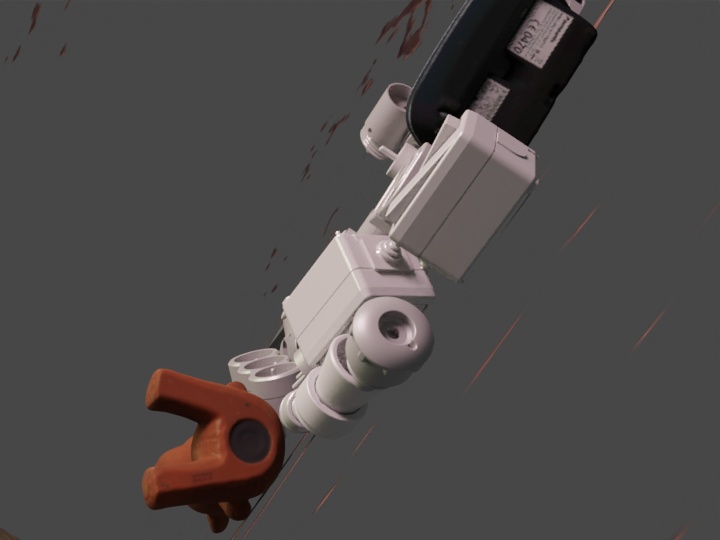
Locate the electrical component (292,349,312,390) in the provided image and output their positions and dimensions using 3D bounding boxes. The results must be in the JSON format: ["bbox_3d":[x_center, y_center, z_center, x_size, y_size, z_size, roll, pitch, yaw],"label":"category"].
[{"bbox_3d":[-0.027,0.066,0.867,0.079,0.044,0.077,-45,8,17],"label":"electrical component"}]

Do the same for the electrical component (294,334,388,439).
[{"bbox_3d":[-0.011,0.074,0.677,0.055,0.045,0.045,-54,5,35],"label":"electrical component"}]

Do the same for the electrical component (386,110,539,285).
[{"bbox_3d":[0.056,-0.042,0.652,0.096,0.061,0.061,-55,5,23],"label":"electrical component"}]

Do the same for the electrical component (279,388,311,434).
[{"bbox_3d":[-0.041,0.107,0.836,0.035,0.035,0.061,-59,6,-24],"label":"electrical component"}]

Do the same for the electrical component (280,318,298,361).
[{"bbox_3d":[-0.055,0.067,1.070,0.077,0.043,0.079,132,130,-64],"label":"electrical component"}]

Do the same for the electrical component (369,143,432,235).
[{"bbox_3d":[0.050,-0.045,0.758,0.053,0.059,0.095,-58,4,-10],"label":"electrical component"}]

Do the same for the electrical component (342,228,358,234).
[{"bbox_3d":[0.000,0.000,0.961,0.081,0.064,0.042,-53,7,38],"label":"electrical component"}]

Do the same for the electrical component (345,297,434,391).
[{"bbox_3d":[0.012,0.049,0.620,0.048,0.048,0.062,-60,-1,-38],"label":"electrical component"}]

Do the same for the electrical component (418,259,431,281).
[{"bbox_3d":[0.020,0.016,0.778,0.065,0.044,0.044,-50,7,21],"label":"electrical component"}]

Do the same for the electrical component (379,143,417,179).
[{"bbox_3d":[0.050,-0.098,1.035,0.052,0.074,0.138,-57,4,0],"label":"electrical component"}]

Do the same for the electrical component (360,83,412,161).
[{"bbox_3d":[0.029,-0.149,1.110,0.081,0.043,0.043,-53,6,43],"label":"electrical component"}]

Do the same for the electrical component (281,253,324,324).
[{"bbox_3d":[-0.034,0.032,1.115,0.061,0.062,0.096,-60,5,-34],"label":"electrical component"}]

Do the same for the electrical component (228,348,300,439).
[{"bbox_3d":[-0.082,0.122,1.014,0.052,0.073,0.138,-15,9,-17],"label":"electrical component"}]

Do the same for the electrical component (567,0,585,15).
[{"bbox_3d":[0.125,-0.198,0.904,0.113,0.078,0.057,-58,7,-11],"label":"electrical component"}]

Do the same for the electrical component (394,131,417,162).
[{"bbox_3d":[0.080,-0.136,1.114,0.059,0.054,0.095,-59,5,-20],"label":"electrical component"}]

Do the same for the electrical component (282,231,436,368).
[{"bbox_3d":[0.003,0.020,0.708,0.096,0.062,0.061,-51,51,37],"label":"electrical component"}]

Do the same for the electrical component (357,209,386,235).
[{"bbox_3d":[0.025,-0.042,1.113,0.081,0.043,0.043,-55,5,27],"label":"electrical component"}]
